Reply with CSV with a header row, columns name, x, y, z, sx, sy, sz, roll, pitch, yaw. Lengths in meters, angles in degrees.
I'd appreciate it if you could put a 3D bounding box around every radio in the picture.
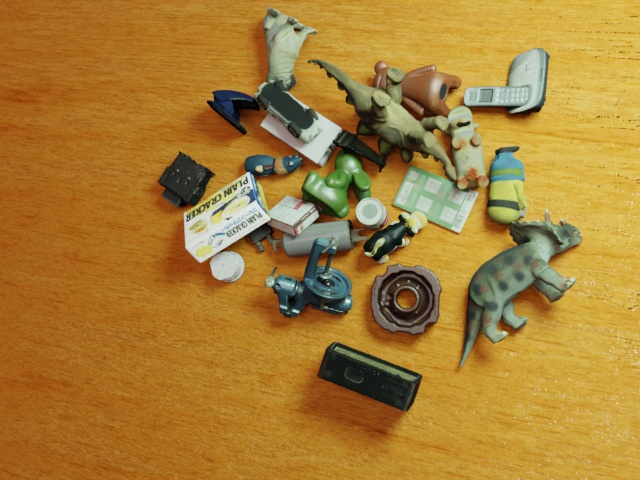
name,x,y,z,sx,sy,sz,roll,pitch,yaw
radio,0.114,0.312,1.242,0.230,0.131,0.073,17,90,15

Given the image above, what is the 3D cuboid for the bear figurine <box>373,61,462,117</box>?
name,x,y,z,sx,sy,sz,roll,pitch,yaw
bear figurine,0.224,-0.366,1.317,0.196,0.132,0.120,18,100,37

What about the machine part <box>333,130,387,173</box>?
name,x,y,z,sx,sy,sz,roll,pitch,yaw
machine part,0.102,-0.219,1.314,0.139,0.084,0.039,34,127,3

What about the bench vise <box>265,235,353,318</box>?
name,x,y,z,sx,sy,sz,roll,pitch,yaw
bench vise,-0.015,0.083,1.284,0.224,0.129,0.240,22,123,8

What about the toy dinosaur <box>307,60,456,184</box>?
name,x,y,z,sx,sy,sz,roll,pitch,yaw
toy dinosaur,0.146,-0.298,1.262,0.105,0.198,0.471,-41,84,-19

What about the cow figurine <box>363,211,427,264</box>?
name,x,y,z,sx,sy,sz,roll,pitch,yaw
cow figurine,0.178,-0.014,1.281,0.167,0.098,0.068,-40,75,10

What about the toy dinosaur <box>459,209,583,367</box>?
name,x,y,z,sx,sy,sz,roll,pitch,yaw
toy dinosaur,0.419,0.096,1.207,0.405,0.131,0.192,-40,64,11

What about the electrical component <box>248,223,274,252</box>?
name,x,y,z,sx,sy,sz,roll,pitch,yaw
electrical component,-0.158,-0.019,1.403,0.063,0.021,0.094,-34,77,9

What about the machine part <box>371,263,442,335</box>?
name,x,y,z,sx,sy,sz,roll,pitch,yaw
machine part,0.206,0.140,1.280,0.180,0.056,0.179,-2,84,14

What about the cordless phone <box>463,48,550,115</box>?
name,x,y,z,sx,sy,sz,roll,pitch,yaw
cordless phone,0.439,-0.371,1.270,0.184,0.088,0.146,5,85,19

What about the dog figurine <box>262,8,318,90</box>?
name,x,y,z,sx,sy,sz,roll,pitch,yaw
dog figurine,-0.116,-0.495,1.418,0.173,0.121,0.190,48,117,47

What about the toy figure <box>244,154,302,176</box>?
name,x,y,z,sx,sy,sz,roll,pitch,yaw
toy figure,-0.118,-0.196,1.395,0.155,0.057,0.064,2,61,17

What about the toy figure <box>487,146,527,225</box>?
name,x,y,z,sx,sy,sz,roll,pitch,yaw
toy figure,0.430,-0.125,1.244,0.089,0.082,0.180,-6,87,23

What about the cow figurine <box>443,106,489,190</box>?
name,x,y,z,sx,sy,sz,roll,pitch,yaw
cow figurine,0.344,-0.218,1.265,0.086,0.127,0.194,-11,96,12

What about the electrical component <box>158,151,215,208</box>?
name,x,y,z,sx,sy,sz,roll,pitch,yaw
electrical component,-0.366,-0.156,1.452,0.115,0.058,0.134,32,91,17

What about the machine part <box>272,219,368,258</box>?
name,x,y,z,sx,sy,sz,roll,pitch,yaw
machine part,-0.003,-0.004,1.335,0.243,0.079,0.079,-6,82,14

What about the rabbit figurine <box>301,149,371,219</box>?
name,x,y,z,sx,sy,sz,roll,pitch,yaw
rabbit figurine,0.053,-0.148,1.322,0.159,0.121,0.170,28,75,16

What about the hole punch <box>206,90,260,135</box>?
name,x,y,z,sx,sy,sz,roll,pitch,yaw
hole punch,-0.225,-0.349,1.405,0.116,0.142,0.092,35,94,1

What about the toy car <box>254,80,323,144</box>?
name,x,y,z,sx,sy,sz,roll,pitch,yaw
toy car,-0.080,-0.321,1.335,0.073,0.056,0.202,-44,74,-11
